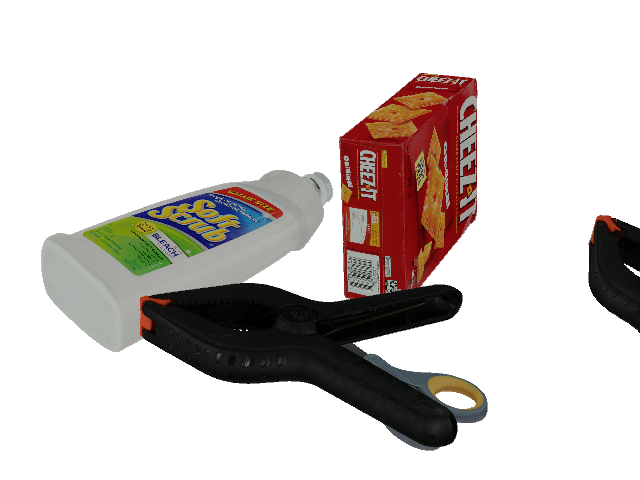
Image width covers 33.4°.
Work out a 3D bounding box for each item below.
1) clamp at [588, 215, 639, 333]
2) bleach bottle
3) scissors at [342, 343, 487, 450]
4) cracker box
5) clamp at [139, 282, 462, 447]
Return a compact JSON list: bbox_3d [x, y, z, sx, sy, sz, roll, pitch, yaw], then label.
[{"bbox_3d":[0.246,0.045,0.719,0.120,0.039,0.171,-3,45,-19],"label":"clamp"},{"bbox_3d":[-0.091,-0.004,0.861,0.103,0.068,0.250,36,45,29],"label":"bleach bottle"},{"bbox_3d":[0.065,0.106,0.888,0.096,0.016,0.202,-7,29,-18],"label":"scissors"},{"bbox_3d":[0.093,-0.056,1.046,0.072,0.164,0.213,9,27,24],"label":"cracker box"},{"bbox_3d":[-0.007,0.057,0.671,0.210,0.036,0.164,10,25,12],"label":"clamp"}]
